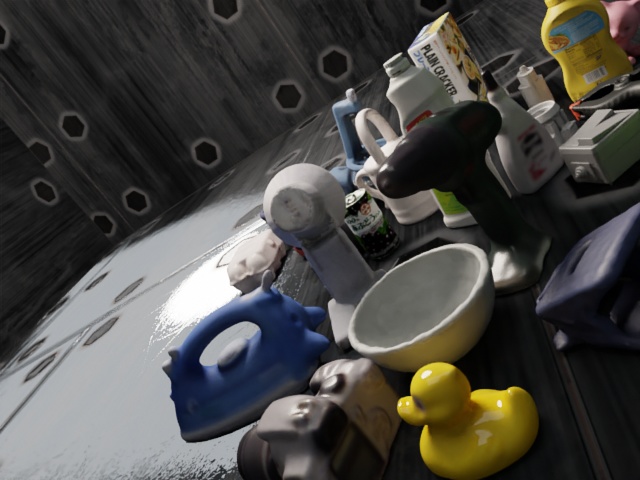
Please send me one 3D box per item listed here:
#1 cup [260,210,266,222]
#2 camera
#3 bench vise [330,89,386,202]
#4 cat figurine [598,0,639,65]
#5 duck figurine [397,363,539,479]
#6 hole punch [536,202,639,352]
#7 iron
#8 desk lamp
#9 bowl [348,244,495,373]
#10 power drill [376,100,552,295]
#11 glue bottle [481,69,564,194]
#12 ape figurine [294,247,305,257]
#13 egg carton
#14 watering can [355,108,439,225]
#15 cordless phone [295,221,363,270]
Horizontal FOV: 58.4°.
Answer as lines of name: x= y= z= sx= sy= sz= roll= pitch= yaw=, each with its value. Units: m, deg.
cup: x=-0.058 y=-0.053 z=1.239 sx=0.118 sy=0.095 sz=0.091 roll=-36 pitch=18 yaw=0
camera: x=-0.013 y=0.182 z=0.539 sx=0.136 sy=0.101 sz=0.143 roll=-20 pitch=23 yaw=41
bench vise: x=0.066 y=-0.155 z=1.060 sx=0.207 sy=0.220 sz=0.121 roll=-28 pitch=19 yaw=24
cat figurine: x=0.472 y=-0.340 z=0.938 sx=0.067 sy=0.118 sz=0.127 roll=-44 pitch=19 yaw=-22
duck figurine: x=0.111 y=0.133 z=0.455 sx=0.104 sy=0.086 sz=0.077 roll=-27 pitch=20 yaw=26
hole punch: x=0.234 y=0.030 z=0.479 sx=0.109 sy=0.091 sz=0.100 roll=-46 pitch=20 yaw=-28
iron: x=-0.117 y=0.153 z=0.744 sx=0.258 sy=0.142 sz=0.118 roll=-34 pitch=18 yaw=8
desk lamp: x=0.007 y=0.003 z=0.775 sx=0.118 sy=0.214 sz=0.203 roll=-34 pitch=18 yaw=7
bowl: x=0.116 y=0.082 z=0.596 sx=0.167 sy=0.075 sz=0.167 roll=-32 pitch=18 yaw=12
power drill: x=0.163 y=-0.047 z=0.616 sx=0.075 sy=0.209 sz=0.230 roll=-20 pitch=24 yaw=42
glue bottle: x=0.258 y=-0.150 z=0.761 sx=0.078 sy=0.173 sz=0.037 roll=-42 pitch=19 yaw=-18
ape figurine: x=-0.033 y=-0.020 z=1.113 sx=0.076 sy=0.092 sz=0.077 roll=-46 pitch=20 yaw=-27
egg carton: x=-0.127 y=0.042 z=1.168 sx=0.107 sy=0.069 sz=0.150 roll=-30 pitch=19 yaw=20
watering can: x=0.128 y=-0.133 z=0.929 sx=0.172 sy=0.194 sz=0.101 roll=-32 pitch=18 yaw=15
cordless phone: x=-0.010 y=-0.044 z=0.976 sx=0.147 sy=0.185 sz=0.094 roll=-12 pitch=30 yaw=52
